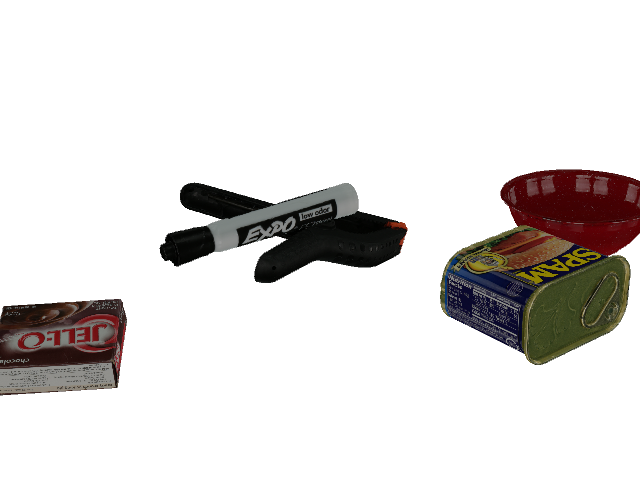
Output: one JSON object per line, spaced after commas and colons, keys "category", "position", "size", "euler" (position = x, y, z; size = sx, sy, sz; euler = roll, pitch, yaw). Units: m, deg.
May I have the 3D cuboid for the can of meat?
{"category": "can of meat", "position": [0.144, 0.033, 0.727], "size": [0.101, 0.057, 0.084], "euler": [-18, 28, -33]}

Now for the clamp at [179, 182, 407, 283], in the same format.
{"category": "clamp", "position": [-0.006, -0.002, 0.950], "size": [0.209, 0.036, 0.165], "euler": [6, 24, -28]}

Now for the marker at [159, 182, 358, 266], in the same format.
{"category": "marker", "position": [-0.034, -0.009, 0.605], "size": [0.120, 0.020, 0.020], "euler": [-17, 7, -25]}

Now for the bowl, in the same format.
{"category": "bowl", "position": [0.267, -0.024, 1.105], "size": [0.162, 0.055, 0.162], "euler": [-2, 23, 0]}

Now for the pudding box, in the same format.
{"category": "pudding box", "position": [-0.236, 0.096, 0.963], "size": [0.113, 0.039, 0.090], "euler": [-5, 33, -2]}
